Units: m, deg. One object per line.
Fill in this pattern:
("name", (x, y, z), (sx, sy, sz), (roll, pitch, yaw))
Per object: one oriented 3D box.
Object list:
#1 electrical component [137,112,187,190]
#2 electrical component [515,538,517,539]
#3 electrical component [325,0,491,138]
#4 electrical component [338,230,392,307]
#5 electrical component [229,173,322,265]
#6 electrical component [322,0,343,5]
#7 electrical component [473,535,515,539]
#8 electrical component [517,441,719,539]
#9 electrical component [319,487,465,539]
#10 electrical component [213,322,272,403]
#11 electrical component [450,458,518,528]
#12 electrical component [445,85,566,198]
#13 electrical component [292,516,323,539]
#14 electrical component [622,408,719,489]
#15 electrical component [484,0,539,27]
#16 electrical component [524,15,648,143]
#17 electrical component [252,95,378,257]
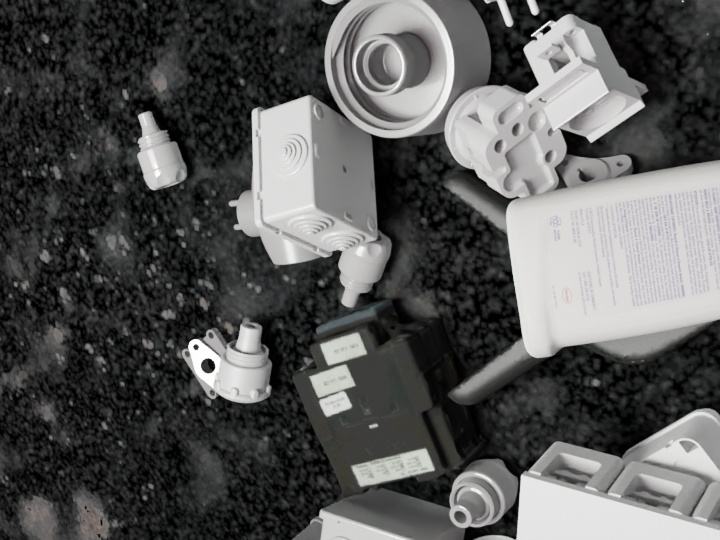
("electrical component", (-0.165, -0.098, 0.872), (0.035, 0.035, 0.061), (-17, 93, 34))
("electrical component", (0.168, 0.201, 0.754), (0.100, 0.048, 0.099), (-38, 84, 34))
("electrical component", (0.027, -0.140, 0.726), (0.108, 0.060, 0.108), (10, 110, 29))
("electrical component", (0.000, 0.000, 0.802), (0.035, 0.035, 0.061), (31, 121, 20))
("electrical component", (-0.067, -0.045, 0.823), (0.079, 0.043, 0.077), (-4, 103, 32))
("electrical component", (-0.006, -0.211, 0.712), (0.077, 0.079, 0.044), (-20, 93, 35))
("electrical component", (0.113, 0.247, 0.796), (0.079, 0.044, 0.077), (14, 114, 54))
("electrical component", (0.177, 0.171, 0.659), (0.150, 0.062, 0.089), (11, 111, 29))
("electrical component", (0.025, 0.206, 0.814), (0.100, 0.100, 0.048), (11, 97, 28))
("electrical component", (-0.093, 0.074, 0.877), (0.048, 0.048, 0.062), (18, 107, 26))
("electrical component", (0.086, 0.166, 0.785), (0.043, 0.062, 0.043), (10, 110, 29))
("electrical component", (0.091, -0.086, 0.696), (0.057, 0.058, 0.078), (42, 167, 51))
("electrical component", (-0.012, 0.277, 0.883), (0.109, 0.056, 0.108), (23, 116, 24))
("electrical component", (0.226, 0.156, 0.699), (0.078, 0.057, 0.113), (-41, 82, 34))
("electrical component", (0.090, -0.193, 0.678), (0.083, 0.047, 0.075), (-18, 95, 34))
("electrical component", (0.136, -0.119, 0.662), (0.042, 0.081, 0.063), (-34, 64, 34))
("electrical component", (-0.029, -0.065, 0.752), (0.048, 0.100, 0.099), (-14, 69, 29))
